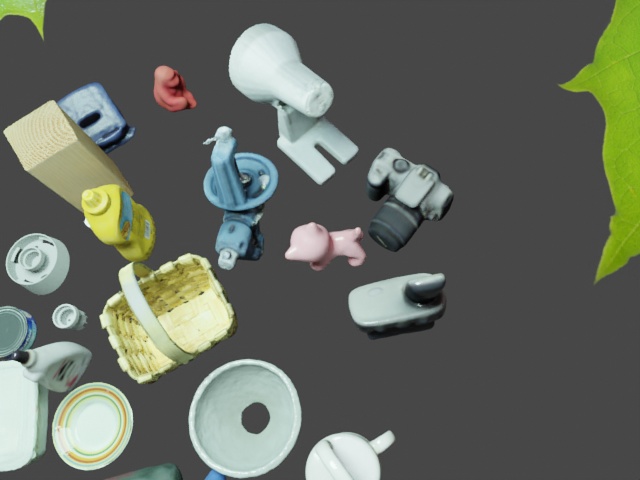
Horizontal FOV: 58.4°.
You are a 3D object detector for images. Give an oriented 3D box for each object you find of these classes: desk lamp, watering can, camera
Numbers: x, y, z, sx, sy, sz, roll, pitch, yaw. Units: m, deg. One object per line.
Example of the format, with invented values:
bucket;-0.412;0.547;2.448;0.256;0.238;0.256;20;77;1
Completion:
desk lamp;-0.038;-0.227;0.945;0.118;0.214;0.203;-43;72;-9
watering can;0.027;0.317;0.767;0.100;0.194;0.173;30;77;15
camera;0.126;-0.062;0.932;0.143;0.101;0.137;35;78;16

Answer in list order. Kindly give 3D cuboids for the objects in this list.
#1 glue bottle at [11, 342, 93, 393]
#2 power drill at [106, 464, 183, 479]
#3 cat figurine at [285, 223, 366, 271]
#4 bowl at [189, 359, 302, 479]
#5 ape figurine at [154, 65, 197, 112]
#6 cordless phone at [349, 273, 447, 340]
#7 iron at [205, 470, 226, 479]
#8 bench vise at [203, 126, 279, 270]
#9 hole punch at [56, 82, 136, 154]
glue bottle;-0.413;0.187;0.868;0.037;0.173;0.078;22;75;13
power drill;-0.284;0.362;0.777;0.229;0.208;0.075;-19;70;0
cat figurine;0.008;0.003;0.914;0.127;0.118;0.067;-11;71;3
bowl;-0.106;0.267;0.861;0.167;0.075;0.167;-2;71;6
ape figurine;-0.275;-0.284;1.054;0.076;0.092;0.078;1;72;7
cordless phone;0.114;0.082;0.841;0.147;0.185;0.094;-15;70;1
iron;-0.172;0.451;0.771;0.118;0.141;0.258;23;75;13
bench vise;-0.122;-0.067;0.897;0.121;0.220;0.207;-12;71;2
hole punch;-0.412;-0.217;1.047;0.109;0.091;0.101;-34;71;-6
